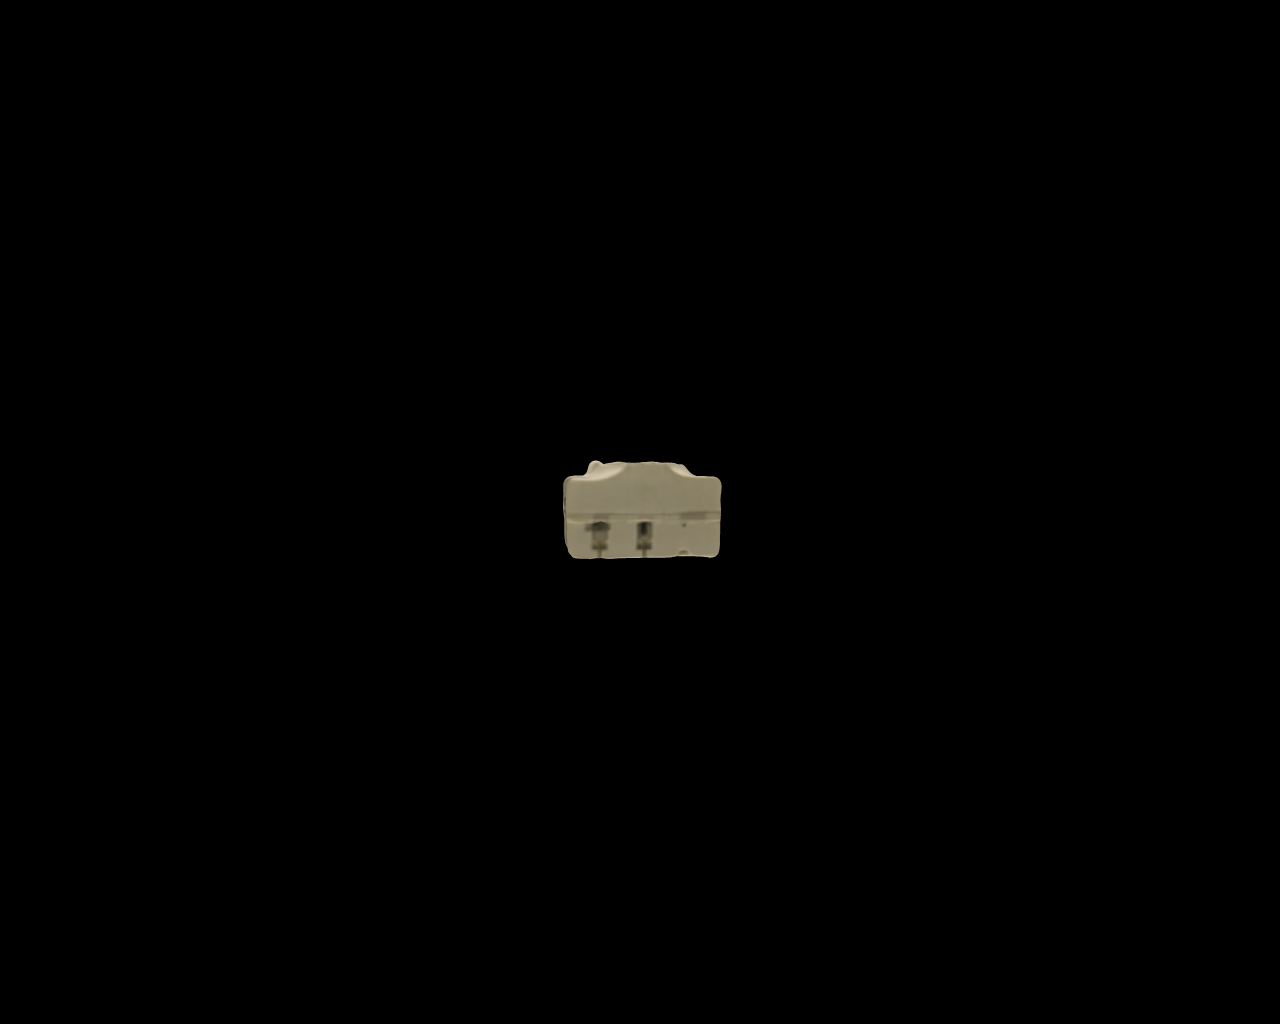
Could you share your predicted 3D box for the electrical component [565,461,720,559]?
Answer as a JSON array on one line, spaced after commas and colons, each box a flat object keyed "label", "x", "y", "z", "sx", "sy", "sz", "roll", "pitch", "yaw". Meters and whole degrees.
[{"label": "electrical component", "x": 0.001, "y": -0.003, "z": 0.650, "sx": 0.089, "sy": 0.055, "sz": 0.050, "roll": 0, "pitch": 4, "yaw": -7}]
